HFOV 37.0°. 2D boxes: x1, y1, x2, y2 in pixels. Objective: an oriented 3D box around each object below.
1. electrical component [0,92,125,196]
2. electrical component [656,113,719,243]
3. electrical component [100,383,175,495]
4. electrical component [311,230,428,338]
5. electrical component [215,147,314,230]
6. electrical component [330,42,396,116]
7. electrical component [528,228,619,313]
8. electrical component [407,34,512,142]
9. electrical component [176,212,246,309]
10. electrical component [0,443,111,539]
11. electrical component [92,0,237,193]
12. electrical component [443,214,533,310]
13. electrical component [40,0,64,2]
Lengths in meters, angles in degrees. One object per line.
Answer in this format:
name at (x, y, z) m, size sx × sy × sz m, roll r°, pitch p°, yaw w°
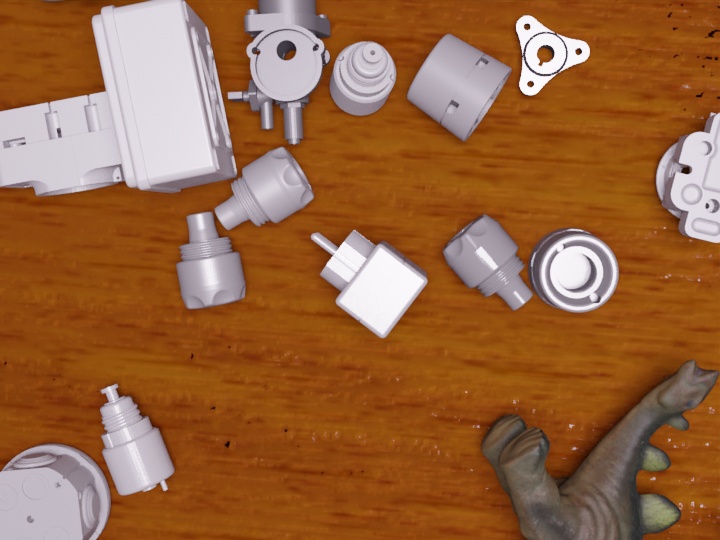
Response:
electrical component at (-0.192, -0.081, 0.712) m, size 0.089 × 0.050 × 0.055 m, roll -10°, pitch 93°, yaw 4°
electrical component at (0.222, -0.058, 0.685) m, size 0.058 × 0.057 × 0.078 m, roll 14°, pitch 94°, yaw 2°
electrical component at (-0.155, 0.115, 0.727) m, size 0.040 × 0.040 × 0.078 m, roll -21°, pitch 92°, yaw 4°
electrical component at (0.000, 0.000, 0.697) m, size 0.077 × 0.065 × 0.047 m, roll 37°, pitch 95°, yaw 0°
electrical component at (-0.066, -0.049, 0.710) m, size 0.062 × 0.043 × 0.043 m, roll -31°, pitch 91°, yaw 6°
electrical component at (0.003, -0.126, 0.687) m, size 0.040 × 0.078 × 0.040 m, roll 1°, pitch 83°, yaw -7°
electrical component at (0.139, 0.001, 0.698) m, size 0.055 × 0.047 × 0.055 m, roll 0°, pitch 94°, yaw 3°
electrical component at (0.063, -0.119, 0.693) m, size 0.047 × 0.055 × 0.055 m, roll 34°, pitch 95°, yaw 4°
electrical component at (-0.101, -0.007, 0.715) m, size 0.043 × 0.043 × 0.062 m, roll -10°, pitch 91°, yaw 4°
electrical component at (-0.214, 0.161, 0.728) m, size 0.080 × 0.051 × 0.080 m, roll 0°, pitch 94°, yaw 3°
electrical component at (-0.119, -0.106, 0.677) m, size 0.056 × 0.108 × 0.108 m, roll -11°, pitch 93°, yaw 1°
electrical component at (0.087, -0.002, 0.704) m, size 0.043 × 0.043 × 0.062 m, roll -41°, pitch 92°, yaw 5°
electrical component at (-0.170, -0.210, 0.681) m, size 0.099 × 0.099 × 0.064 m, roll -18°, pitch 98°, yaw 4°
